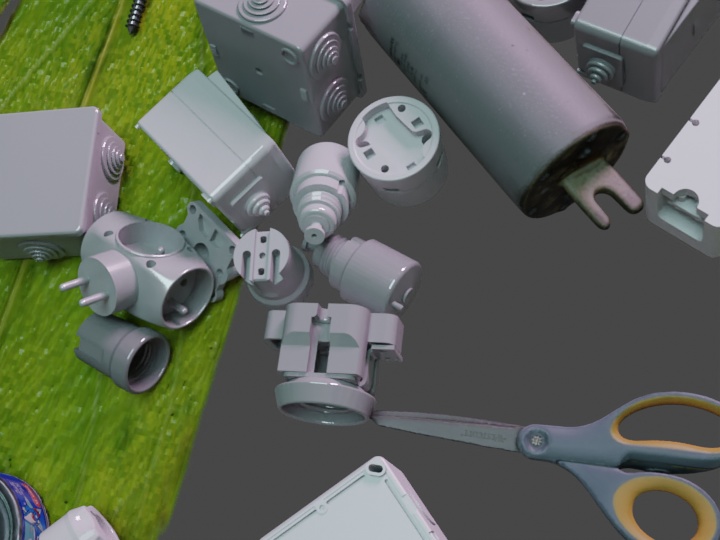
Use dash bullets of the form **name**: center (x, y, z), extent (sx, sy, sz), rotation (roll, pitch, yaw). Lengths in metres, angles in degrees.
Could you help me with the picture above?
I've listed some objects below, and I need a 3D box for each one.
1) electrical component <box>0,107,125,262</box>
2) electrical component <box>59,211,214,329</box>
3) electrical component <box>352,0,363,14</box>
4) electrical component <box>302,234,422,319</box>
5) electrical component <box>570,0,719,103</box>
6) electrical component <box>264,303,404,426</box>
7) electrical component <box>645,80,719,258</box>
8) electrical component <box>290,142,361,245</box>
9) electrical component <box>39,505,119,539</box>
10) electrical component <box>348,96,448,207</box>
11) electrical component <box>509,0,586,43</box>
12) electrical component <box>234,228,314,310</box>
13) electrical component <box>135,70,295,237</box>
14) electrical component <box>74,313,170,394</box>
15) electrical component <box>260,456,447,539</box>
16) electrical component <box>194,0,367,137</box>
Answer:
- **electrical component**: center (-0.206, -0.055, 0.707), extent (0.100, 0.048, 0.099), rotation (-2, 70, 14)
- **electrical component**: center (-0.143, 0.004, 0.653), extent (0.077, 0.079, 0.044), rotation (32, 125, 29)
- **electrical component**: center (-0.016, -0.217, 0.709), extent (0.054, 0.059, 0.095), rotation (30, 81, 23)
- **electrical component**: center (0.000, 0.000, 0.636), extent (0.078, 0.040, 0.040), rotation (28, 80, 23)
- **electrical component**: center (0.168, -0.145, 0.632), extent (0.061, 0.061, 0.096), rotation (27, 79, 22)
- **electrical component**: center (-0.017, 0.055, 0.612), extent (0.078, 0.058, 0.057), rotation (1, 68, 15)
- **electrical component**: center (0.203, -0.059, 0.594), extent (0.050, 0.055, 0.089), rotation (35, 83, 23)
- **electrical component**: center (-0.022, -0.044, 0.644), extent (0.040, 0.040, 0.078), rotation (-7, 37, 13)
- **electrical component**: center (-0.170, 0.168, 0.617), extent (0.062, 0.043, 0.043), rotation (-37, 65, -6)
- **electrical component**: center (0.025, -0.070, 0.651), extent (0.055, 0.047, 0.055), rotation (-5, 69, 13)
- **electrical component**: center (0.118, -0.173, 0.663), extent (0.055, 0.047, 0.055), rotation (-5, 69, 13)
- **electrical component**: center (-0.053, -0.001, 0.647), extent (0.040, 0.046, 0.040), rotation (-4, 69, 12)
- **electrical component**: center (-0.080, -0.071, 0.672), extent (0.061, 0.061, 0.096), rotation (-44, 66, -4)
- **electrical component**: center (-0.146, 0.049, 0.659), extent (0.046, 0.040, 0.040), rotation (23, 78, 27)
- **electrical component**: center (-0.005, 0.154, 0.570), extent (0.096, 0.061, 0.061), rotation (-36, 66, 0)
- **electrical component**: center (-0.049, -0.138, 0.669), extent (0.100, 0.099, 0.048), rotation (29, 67, 23)
